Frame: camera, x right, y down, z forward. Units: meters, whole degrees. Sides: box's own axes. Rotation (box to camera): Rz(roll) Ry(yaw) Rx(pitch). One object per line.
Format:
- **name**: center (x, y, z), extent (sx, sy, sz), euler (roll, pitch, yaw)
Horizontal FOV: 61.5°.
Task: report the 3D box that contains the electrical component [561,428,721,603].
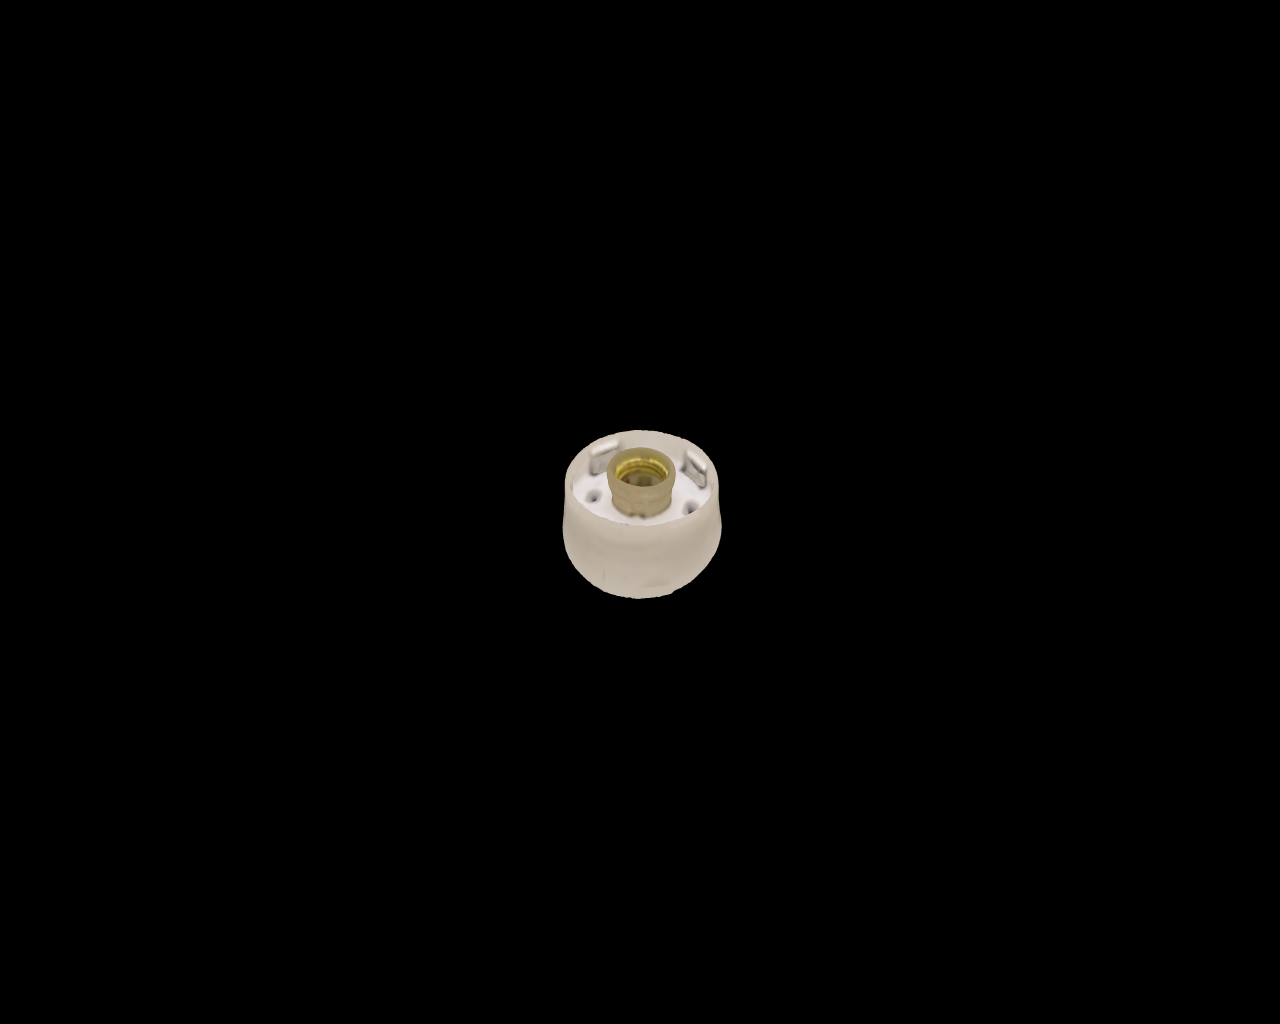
- **electrical component**: center (0.001, -0.003, 0.650), extent (0.099, 0.064, 0.099), euler (0, 42, 0)
